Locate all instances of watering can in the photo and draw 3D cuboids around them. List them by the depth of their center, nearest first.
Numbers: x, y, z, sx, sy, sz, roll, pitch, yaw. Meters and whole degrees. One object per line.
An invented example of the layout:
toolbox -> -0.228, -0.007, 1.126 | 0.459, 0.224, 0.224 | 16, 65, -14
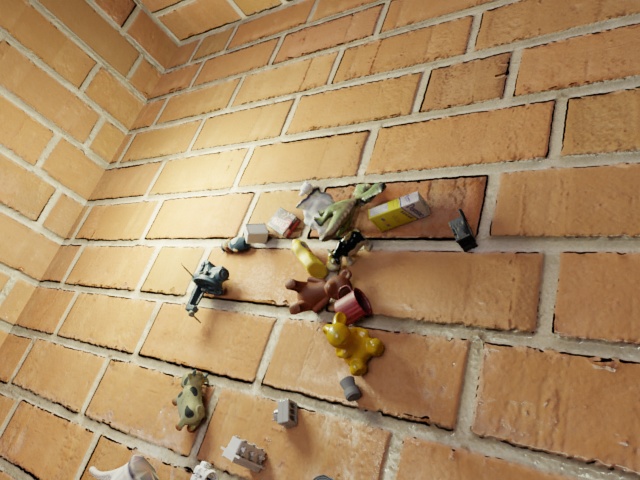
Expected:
watering can -> -0.639, 0.790, 1.655 | 0.225, 0.352, 0.102 | -49, 134, -5

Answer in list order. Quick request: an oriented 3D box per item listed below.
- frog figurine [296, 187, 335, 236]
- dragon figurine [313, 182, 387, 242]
frog figurine -> 0.006, -0.094, 1.860 | 0.137, 0.161, 0.122 | -35, 169, 0
dragon figurine -> 0.111, -0.113, 1.677 | 0.241, 0.121, 0.415 | -40, -171, 14
